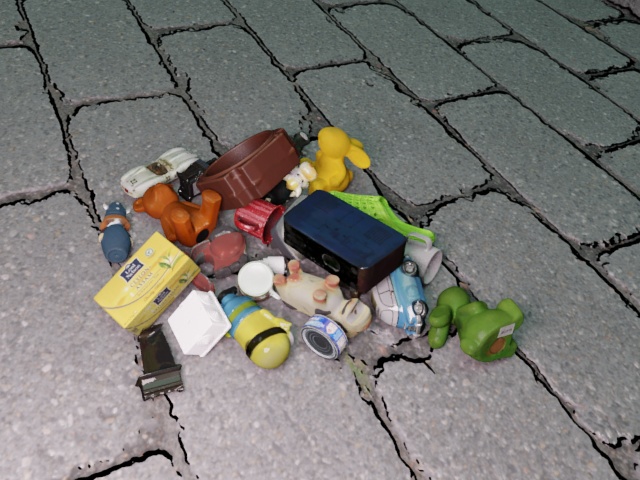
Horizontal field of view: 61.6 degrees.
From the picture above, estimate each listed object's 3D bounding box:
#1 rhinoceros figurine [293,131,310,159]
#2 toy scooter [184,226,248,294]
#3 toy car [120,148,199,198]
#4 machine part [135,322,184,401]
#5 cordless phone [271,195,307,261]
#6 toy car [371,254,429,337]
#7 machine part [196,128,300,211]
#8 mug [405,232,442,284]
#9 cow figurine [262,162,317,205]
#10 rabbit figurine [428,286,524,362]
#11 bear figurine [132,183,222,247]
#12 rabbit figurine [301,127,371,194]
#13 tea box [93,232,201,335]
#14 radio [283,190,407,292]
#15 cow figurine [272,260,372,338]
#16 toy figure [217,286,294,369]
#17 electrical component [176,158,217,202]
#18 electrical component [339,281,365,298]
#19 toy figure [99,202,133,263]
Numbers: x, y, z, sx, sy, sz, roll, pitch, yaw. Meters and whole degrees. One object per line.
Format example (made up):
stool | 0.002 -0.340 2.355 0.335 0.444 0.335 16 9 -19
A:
rhinoceros figurine | -0.103 -0.223 1.358 0.112 0.073 0.190 31 51 20
toy scooter | -0.217 0.053 1.085 0.184 0.075 0.135 -25 57 -25
toy car | -0.372 -0.161 1.267 0.074 0.056 0.202 35 52 22
machine part | -0.290 0.213 0.950 0.084 0.039 0.139 -14 53 -14
cordless phone | -0.003 -0.003 1.169 0.184 0.088 0.146 27 49 10
toy car | 0.153 0.116 1.075 0.103 0.109 0.162 -7 56 0
machine part | -0.158 -0.156 1.176 0.201 0.087 0.201 -1 40 51
mug | 0.198 0.031 1.158 0.107 0.109 0.081 23 49 30
cow figurine | -0.077 -0.122 1.214 0.098 0.167 0.068 -43 99 -30
rabbit figurine | 0.286 0.163 1.063 0.159 0.121 0.170 -21 36 -17
bear figurine | -0.311 -0.076 1.149 0.196 0.131 0.120 40 55 22
rabbit figurine | 0.037 -0.192 1.287 0.162 0.173 0.122 -6 45 -9
tea box | -0.320 0.081 1.003 0.098 0.068 0.169 34 76 21
radio | 0.042 -0.002 1.056 0.230 0.073 0.131 31 52 29
cow figurine | 0.010 0.126 1.036 0.195 0.127 0.085 19 52 29
toy figure | -0.128 0.164 0.992 0.180 0.082 0.089 38 49 21
electrical component | -0.277 -0.147 1.260 0.048 0.074 0.119 37 49 24
electrical component | 0.084 0.075 1.125 0.078 0.045 0.102 24 49 24
toy figure | -0.430 -0.020 1.126 0.058 0.064 0.155 -34 46 11
